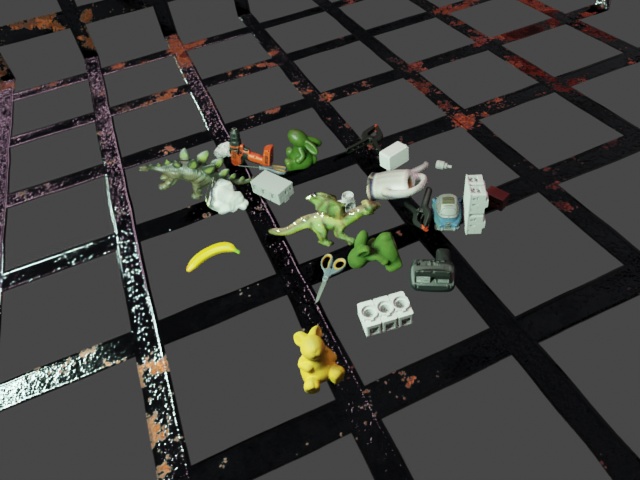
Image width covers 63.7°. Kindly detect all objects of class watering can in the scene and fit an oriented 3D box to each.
[{"bbox_3d":[0.299,-0.224,1.954,0.224,0.102,0.354,-3,23,21],"label":"watering can"}]

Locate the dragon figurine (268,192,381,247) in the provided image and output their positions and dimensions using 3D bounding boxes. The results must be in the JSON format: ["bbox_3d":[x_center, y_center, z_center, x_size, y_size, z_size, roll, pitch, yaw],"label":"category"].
[{"bbox_3d":[0.005,-0.090,1.780,0.410,0.237,0.125,-2,50,5],"label":"dragon figurine"}]

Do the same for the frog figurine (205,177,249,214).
[{"bbox_3d":[-0.362,-0.166,2.017,0.159,0.121,0.140,14,62,-25],"label":"frog figurine"}]
